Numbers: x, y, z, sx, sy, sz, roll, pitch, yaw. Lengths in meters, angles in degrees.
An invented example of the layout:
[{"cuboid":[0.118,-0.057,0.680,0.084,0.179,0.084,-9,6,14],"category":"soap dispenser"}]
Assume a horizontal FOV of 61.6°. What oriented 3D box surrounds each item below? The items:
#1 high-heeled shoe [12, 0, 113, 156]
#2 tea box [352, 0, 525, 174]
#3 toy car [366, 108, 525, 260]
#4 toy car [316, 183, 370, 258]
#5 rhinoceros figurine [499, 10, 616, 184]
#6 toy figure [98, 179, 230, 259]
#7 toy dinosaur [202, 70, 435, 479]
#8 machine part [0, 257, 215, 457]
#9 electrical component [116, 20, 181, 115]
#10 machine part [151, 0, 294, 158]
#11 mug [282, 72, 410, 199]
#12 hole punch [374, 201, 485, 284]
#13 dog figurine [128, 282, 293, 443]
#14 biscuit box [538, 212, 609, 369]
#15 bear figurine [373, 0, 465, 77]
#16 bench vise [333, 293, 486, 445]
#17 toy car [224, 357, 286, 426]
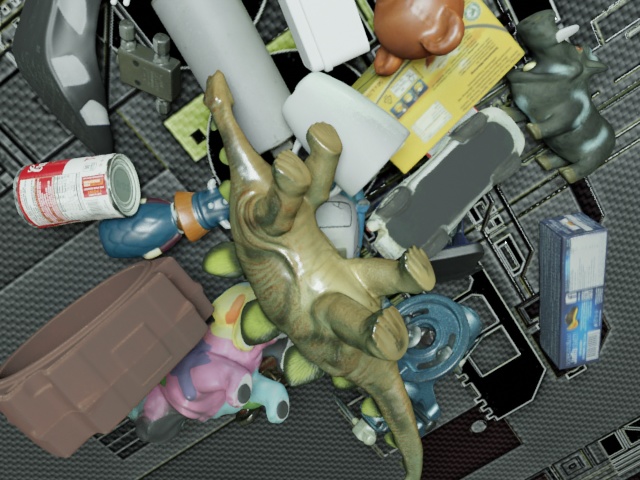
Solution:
[{"cuboid":[-0.221,-0.209,0.518,0.145,0.086,0.248,-44,143,-26],"category":"high-heeled shoe"},{"cuboid":[0.110,-0.166,0.560,0.098,0.068,0.169,41,103,-21],"category":"tea box"},{"cuboid":[0.132,-0.055,0.557,0.202,0.056,0.073,-45,97,-9],"category":"toy car"},{"cuboid":[-0.001,-0.002,0.603,0.109,0.103,0.161,-1,112,-6],"category":"toy car"},{"cuboid":[0.263,-0.152,0.583,0.112,0.073,0.190,-35,114,10],"category":"rhinoceros figurine"},{"cuboid":[-0.164,-0.023,0.597,0.154,0.058,0.064,-17,117,-3],"category":"toy figure"},{"cuboid":[0.007,0.061,0.508,0.199,0.105,0.471,-25,97,49],"category":"toy dinosaur"},{"cuboid":[-0.225,0.108,0.552,0.201,0.201,0.087,-47,110,-35],"category":"machine part"},{"cuboid":[-0.171,-0.168,0.533,0.063,0.021,0.094,22,145,3],"category":"electrical component"},{"cuboid":[-0.086,-0.171,0.529,0.079,0.079,0.243,-28,116,6],"category":"machine part"},{"cuboid":[0.012,-0.098,0.510,0.107,0.081,0.109,44,121,-3],"category":"mug"},{"cuboid":[0.122,0.003,0.635,0.142,0.092,0.115,-13,157,-2],"category":"hole punch"},{"cuboid":[-0.146,0.144,0.642,0.219,0.191,0.108,-7,153,30],"category":"dog figurine"},{"cuboid":[0.325,0.069,0.697,0.059,0.063,0.202,-12,116,-3],"category":"biscuit box"},{"cuboid":[0.079,-0.256,0.466,0.132,0.120,0.195,26,81,-28],"category":"bear figurine"},{"cuboid":[0.094,0.139,0.657,0.223,0.129,0.240,-38,131,2],"category":"bench vise"},{"cuboid":[-0.067,0.173,0.702,0.202,0.053,0.089,-36,117,8],"category":"toy car"}]
